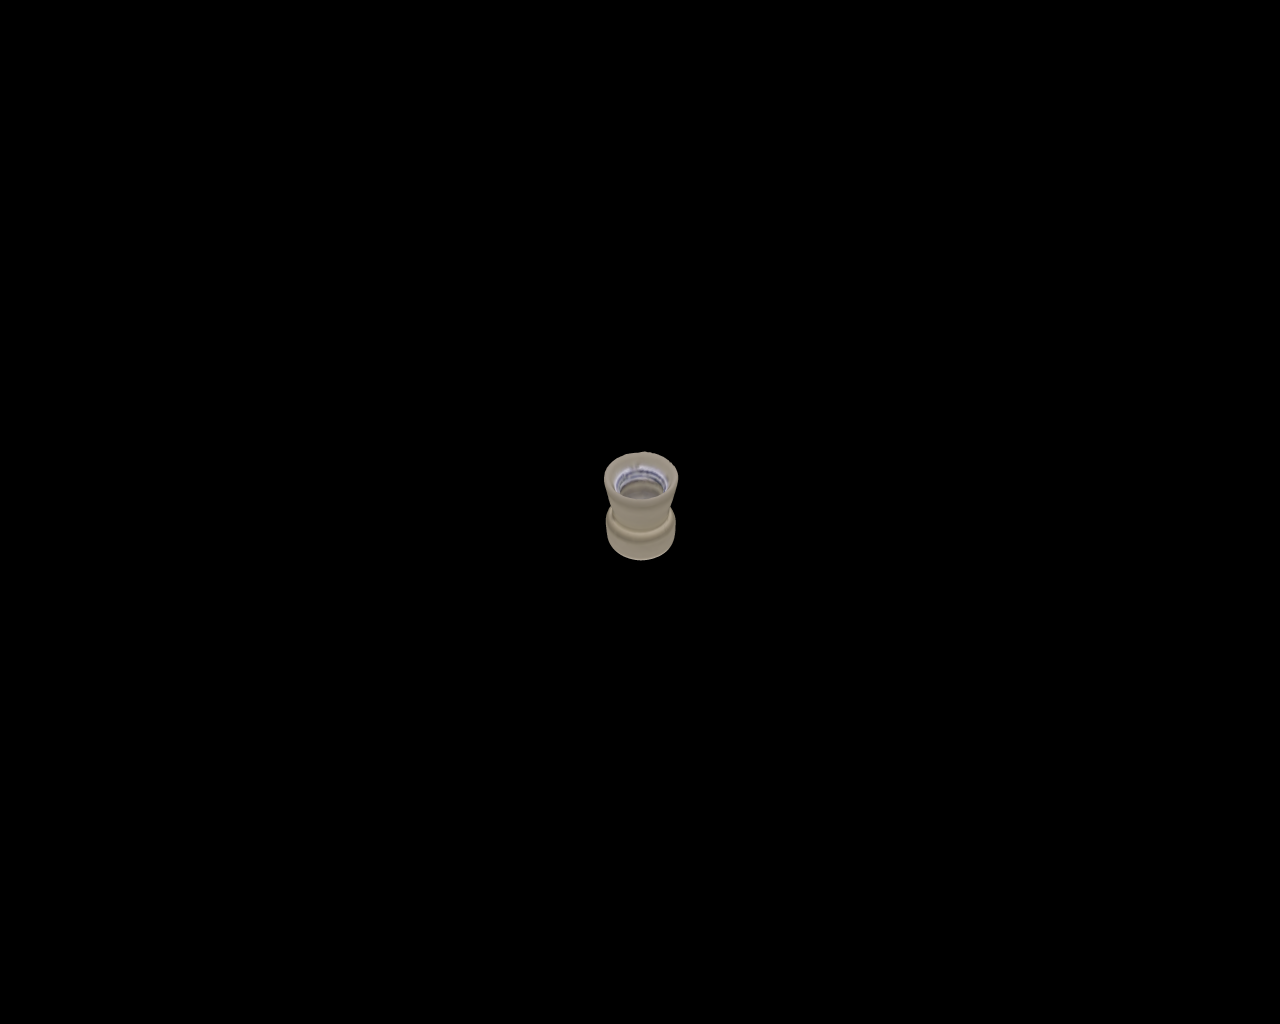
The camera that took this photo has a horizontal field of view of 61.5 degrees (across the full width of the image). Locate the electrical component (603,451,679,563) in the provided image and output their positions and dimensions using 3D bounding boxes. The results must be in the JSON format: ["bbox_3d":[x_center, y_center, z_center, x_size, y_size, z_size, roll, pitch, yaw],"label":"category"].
[{"bbox_3d":[0.001,-0.003,0.650,0.045,0.055,0.045,0,45,0],"label":"electrical component"}]
